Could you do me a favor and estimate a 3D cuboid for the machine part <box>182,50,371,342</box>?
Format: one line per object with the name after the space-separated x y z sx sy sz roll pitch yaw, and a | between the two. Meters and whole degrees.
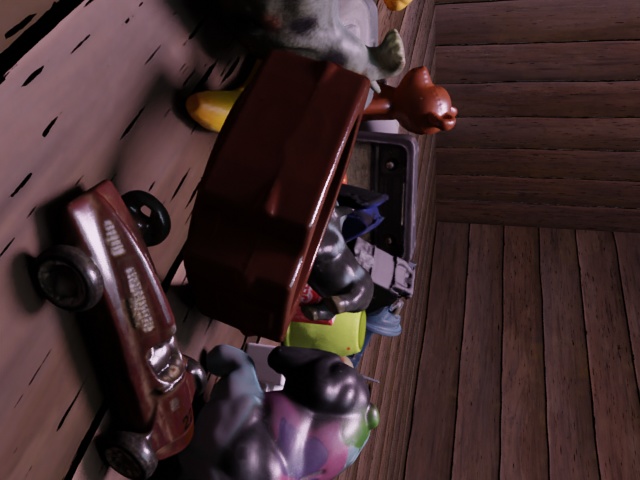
-0.034 -0.033 0.441 0.201 0.087 0.201 103 8 -64 | machine part

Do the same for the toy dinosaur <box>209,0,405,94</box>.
-0.025 -0.208 0.414 0.404 0.192 0.131 83 4 -69 | toy dinosaur

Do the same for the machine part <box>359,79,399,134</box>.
0.096 -0.233 0.971 0.243 0.079 0.079 37 58 -71 | machine part

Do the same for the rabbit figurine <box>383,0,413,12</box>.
0.041 -0.341 0.698 0.173 0.122 0.162 -56 150 -24 | rabbit figurine

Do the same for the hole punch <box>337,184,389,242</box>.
0.024 -0.029 0.711 0.142 0.116 0.092 -21 122 -72 | hole punch

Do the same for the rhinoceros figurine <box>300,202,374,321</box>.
-0.001 -0.002 0.597 0.112 0.073 0.190 -28 90 -33 | rhinoceros figurine

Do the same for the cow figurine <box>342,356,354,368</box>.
0.012 0.249 0.780 0.127 0.086 0.194 -43 141 -61 | cow figurine

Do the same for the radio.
0.099 -0.069 0.922 0.073 0.131 0.229 -51 142 -67 | radio

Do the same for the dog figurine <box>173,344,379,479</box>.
-0.045 0.187 0.412 0.219 0.192 0.108 -89 -178 -64 | dog figurine

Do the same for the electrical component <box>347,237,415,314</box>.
0.056 0.058 0.797 0.134 0.115 0.058 -32 -143 52 | electrical component

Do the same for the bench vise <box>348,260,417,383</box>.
0.095 0.141 1.004 0.223 0.129 0.240 -55 167 -78 | bench vise

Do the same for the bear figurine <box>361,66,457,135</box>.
0.095 -0.213 0.755 0.120 0.196 0.131 -52 142 -58 | bear figurine

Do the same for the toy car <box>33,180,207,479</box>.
-0.115 0.062 0.346 0.089 0.053 0.201 -55 146 -57 | toy car

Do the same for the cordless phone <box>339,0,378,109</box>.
-0.013 -0.193 0.605 0.184 0.089 0.146 -42 143 -42 | cordless phone
